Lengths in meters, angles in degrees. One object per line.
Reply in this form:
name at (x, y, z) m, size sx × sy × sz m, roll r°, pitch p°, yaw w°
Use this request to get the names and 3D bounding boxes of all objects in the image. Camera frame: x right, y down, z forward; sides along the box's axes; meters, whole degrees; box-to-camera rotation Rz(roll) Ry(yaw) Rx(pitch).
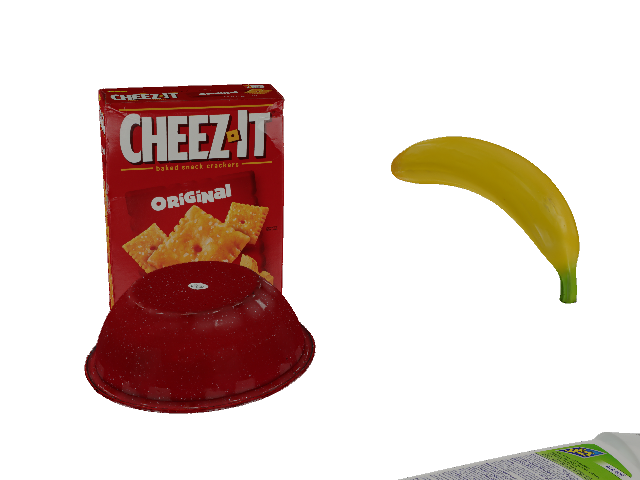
cracker box at (-0.118, -0.032, 0.993) m, size 0.164 × 0.214 × 0.072 m, roll -4°, pitch 20°, yaw -15°
banana at (0.119, -0.035, 0.760) m, size 0.037 × 0.070 × 0.198 m, roll 10°, pitch 23°, yaw -42°
bleach bottle at (0.141, 0.160, 0.619) m, size 0.250 × 0.068 × 0.103 m, roll -8°, pitch 20°, yaw -27°
bowl at (-0.084, 0.056, 0.740) m, size 0.162 × 0.055 × 0.162 m, roll -2°, pitch 21°, yaw 1°
